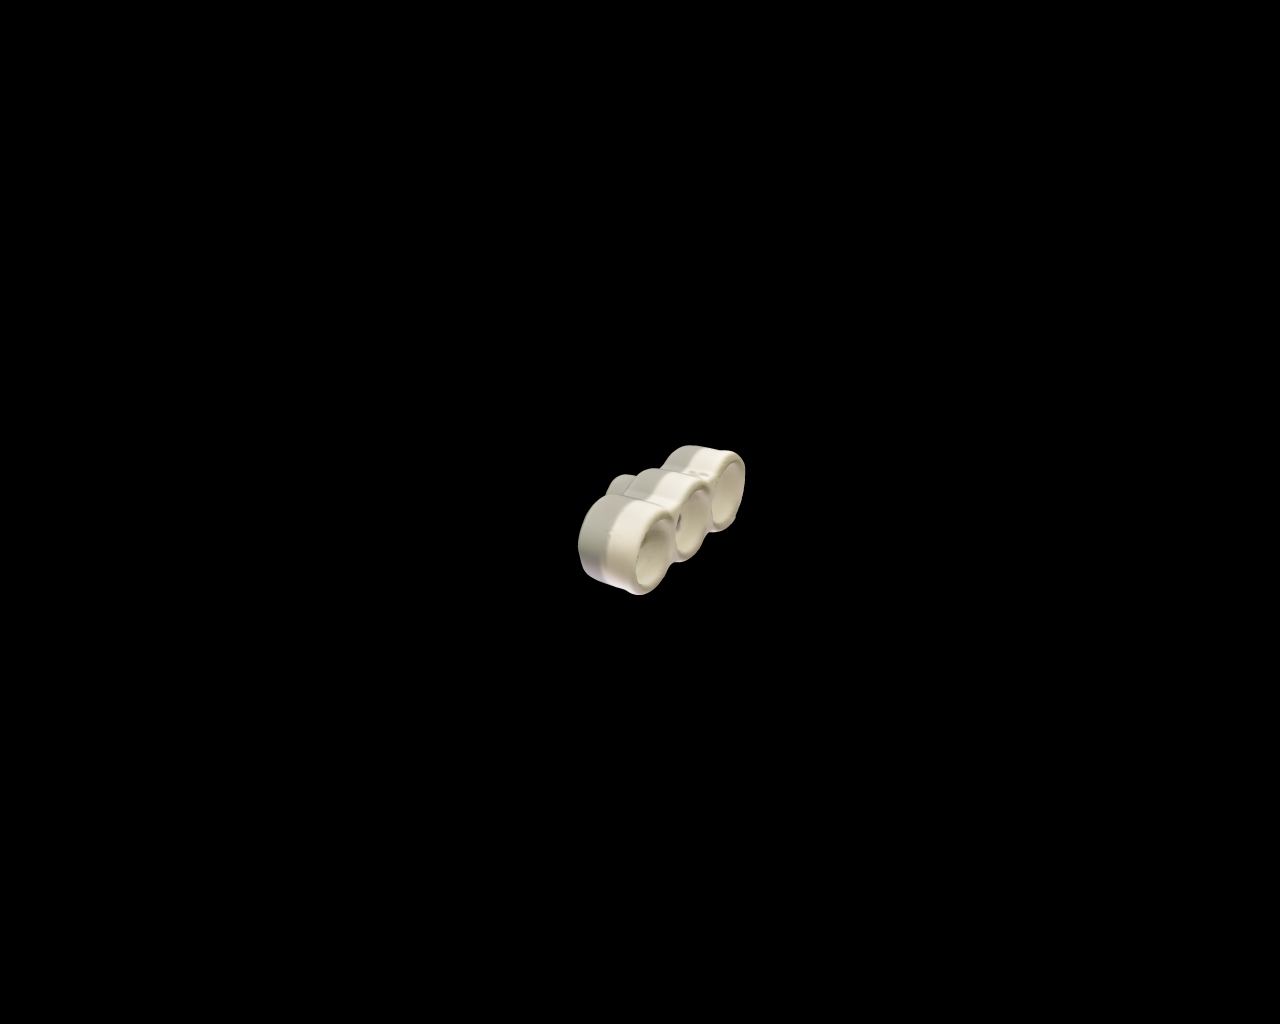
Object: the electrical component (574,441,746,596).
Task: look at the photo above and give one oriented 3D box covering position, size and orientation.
[{"bbox_3d":[0.001,-0.003,0.650,0.074,0.052,0.138,16,31,28],"label":"electrical component"}]
